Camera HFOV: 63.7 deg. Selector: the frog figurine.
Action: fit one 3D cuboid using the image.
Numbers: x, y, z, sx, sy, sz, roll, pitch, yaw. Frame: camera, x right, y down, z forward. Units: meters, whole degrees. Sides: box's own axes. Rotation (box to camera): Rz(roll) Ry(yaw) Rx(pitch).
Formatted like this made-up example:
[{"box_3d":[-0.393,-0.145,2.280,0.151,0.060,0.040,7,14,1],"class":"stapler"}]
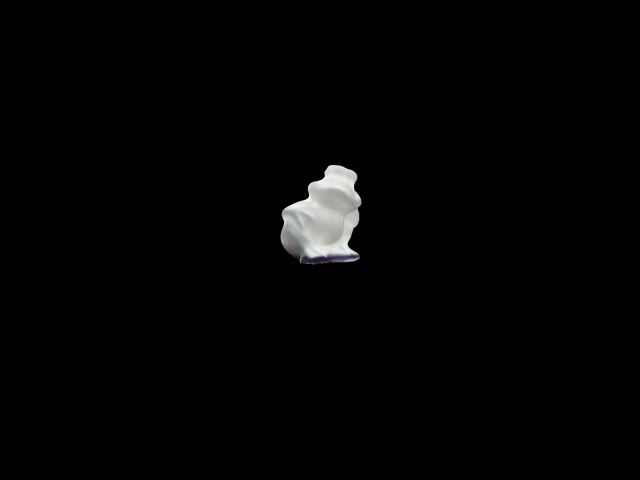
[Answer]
[{"box_3d":[0.003,-0.043,0.850,0.137,0.160,0.122,0,-1,-19],"class":"frog figurine"}]
